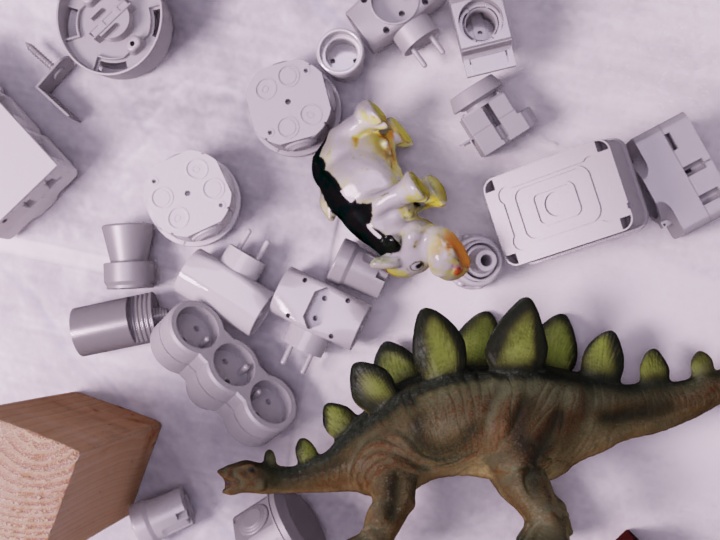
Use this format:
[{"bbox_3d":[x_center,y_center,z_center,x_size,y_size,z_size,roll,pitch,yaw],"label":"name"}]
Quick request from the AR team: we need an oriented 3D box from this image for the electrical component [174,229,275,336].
[{"bbox_3d":[-0.106,0.004,0.923,0.077,0.043,0.079,31,90,6],"label":"electrical component"}]

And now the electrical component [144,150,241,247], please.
[{"bbox_3d":[-0.144,-0.062,0.922,0.080,0.051,0.080,0,85,0],"label":"electrical component"}]

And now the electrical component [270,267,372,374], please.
[{"bbox_3d":[-0.041,0.049,0.915,0.077,0.043,0.079,25,90,6],"label":"electrical component"}]

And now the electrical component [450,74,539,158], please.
[{"bbox_3d":[0.108,-0.131,0.909,0.066,0.048,0.055,-32,93,3],"label":"electrical component"}]

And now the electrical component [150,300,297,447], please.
[{"bbox_3d":[-0.124,0.095,0.916,0.138,0.052,0.074,46,134,-3],"label":"electrical component"}]

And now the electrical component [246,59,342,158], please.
[{"bbox_3d":[-0.058,-0.139,0.921,0.080,0.051,0.080,0,88,6],"label":"electrical component"}]

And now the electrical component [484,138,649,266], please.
[{"bbox_3d":[0.168,-0.055,0.875,0.113,0.057,0.078,-19,86,28],"label":"electrical component"}]

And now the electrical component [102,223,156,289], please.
[{"bbox_3d":[-0.200,-0.012,0.932,0.045,0.045,0.055,-3,88,5],"label":"electrical component"}]

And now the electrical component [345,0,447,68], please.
[{"bbox_3d":[0.041,-0.210,0.918,0.077,0.044,0.079,-36,85,3],"label":"electrical component"}]

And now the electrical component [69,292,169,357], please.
[{"bbox_3d":[-0.205,0.046,0.931,0.081,0.043,0.043,-12,87,5],"label":"electrical component"}]

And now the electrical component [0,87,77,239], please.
[{"bbox_3d":[-0.334,-0.110,0.940,0.089,0.062,0.150,-44,85,2],"label":"electrical component"}]

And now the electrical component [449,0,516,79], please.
[{"bbox_3d":[0.101,-0.202,0.902,0.042,0.064,0.081,-12,86,6],"label":"electrical component"}]

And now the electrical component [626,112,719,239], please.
[{"bbox_3d":[0.259,-0.075,0.889,0.056,0.050,0.089,-28,85,2],"label":"electrical component"}]

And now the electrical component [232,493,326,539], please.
[{"bbox_3d":[-0.065,0.223,0.894,0.051,0.080,0.080,-34,85,8],"label":"electrical component"}]

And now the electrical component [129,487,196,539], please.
[{"bbox_3d":[-0.169,0.211,0.924,0.046,0.040,0.040,-23,86,-1],"label":"electrical component"}]

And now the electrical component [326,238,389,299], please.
[{"bbox_3d":[0.000,0.000,0.916,0.046,0.040,0.040,25,90,0],"label":"electrical component"}]

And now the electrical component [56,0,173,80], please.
[{"bbox_3d":[-0.212,-0.215,0.931,0.099,0.064,0.099,0,88,5],"label":"electrical component"}]

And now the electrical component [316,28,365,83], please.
[{"bbox_3d":[-0.015,-0.182,0.921,0.040,0.046,0.040,0,88,5],"label":"electrical component"}]

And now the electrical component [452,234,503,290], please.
[{"bbox_3d":[0.098,-0.007,0.894,0.048,0.062,0.048,0,89,-6],"label":"electrical component"}]
